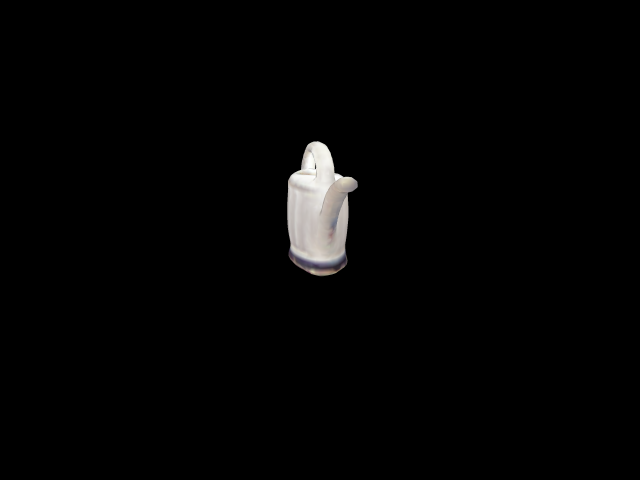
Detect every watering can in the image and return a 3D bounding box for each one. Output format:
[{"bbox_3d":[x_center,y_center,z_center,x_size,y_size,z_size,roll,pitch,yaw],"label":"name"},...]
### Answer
[{"bbox_3d":[0.003,-0.043,0.850,0.104,0.221,0.352,-3,17,-9],"label":"watering can"}]
